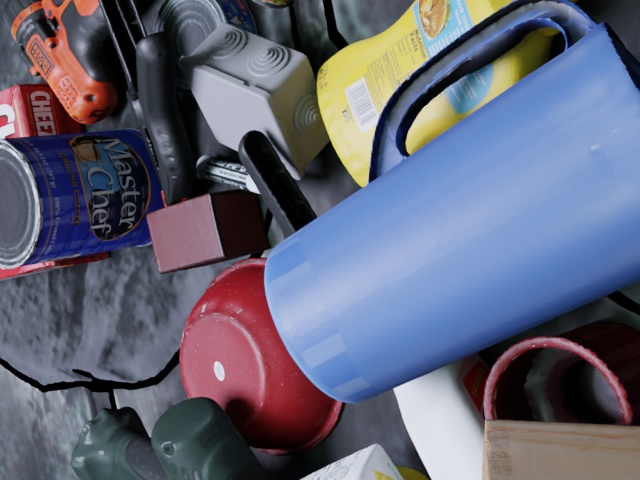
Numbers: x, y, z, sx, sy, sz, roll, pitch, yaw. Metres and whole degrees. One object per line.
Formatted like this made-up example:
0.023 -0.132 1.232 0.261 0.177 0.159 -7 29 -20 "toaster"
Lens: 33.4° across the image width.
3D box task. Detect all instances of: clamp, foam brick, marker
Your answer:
-0.005 0.001 0.742 0.120 0.039 0.171 30 135 29 "clamp"
-0.130 -0.115 0.808 0.210 0.036 0.165 84 162 -50 "clamp"
-0.089 -0.007 0.840 0.078 0.052 0.051 -14 88 41 "foam brick"
-0.058 -0.048 0.806 0.121 0.020 0.020 19 110 54 "marker"

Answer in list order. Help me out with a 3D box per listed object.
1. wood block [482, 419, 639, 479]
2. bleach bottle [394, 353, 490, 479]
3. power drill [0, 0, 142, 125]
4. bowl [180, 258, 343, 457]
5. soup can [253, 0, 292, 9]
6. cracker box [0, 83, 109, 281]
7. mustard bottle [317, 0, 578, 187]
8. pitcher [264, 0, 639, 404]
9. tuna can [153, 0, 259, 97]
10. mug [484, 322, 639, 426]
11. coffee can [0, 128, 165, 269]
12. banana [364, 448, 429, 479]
0.186 0.156 0.542 0.206 0.090 0.091 2 115 6 "wood block"
0.102 0.135 0.673 0.068 0.102 0.251 -43 70 28 "bleach bottle"
-0.201 -0.219 0.894 0.184 0.057 0.188 53 129 15 "power drill"
-0.058 0.097 0.831 0.162 0.055 0.162 8 102 39 "bowl"
-0.019 -0.219 0.733 0.102 0.068 0.068 -45 69 35 "soup can"
-0.305 -0.043 1.000 0.214 0.071 0.164 -11 91 40 "cracker box"
0.085 -0.113 0.672 0.192 0.058 0.096 -31 71 39 "mustard bottle"
0.087 -0.014 0.602 0.243 0.149 0.145 -30 120 22 "pitcher"
-0.090 -0.154 0.826 0.086 0.033 0.086 7 102 38 "tuna can"
0.166 0.100 0.627 0.117 0.081 0.093 28 115 33 "mug"
-0.202 -0.037 0.871 0.103 0.140 0.103 8 103 39 "coffee can"
0.064 0.243 0.765 0.070 0.037 0.198 8 106 34 "banana"
